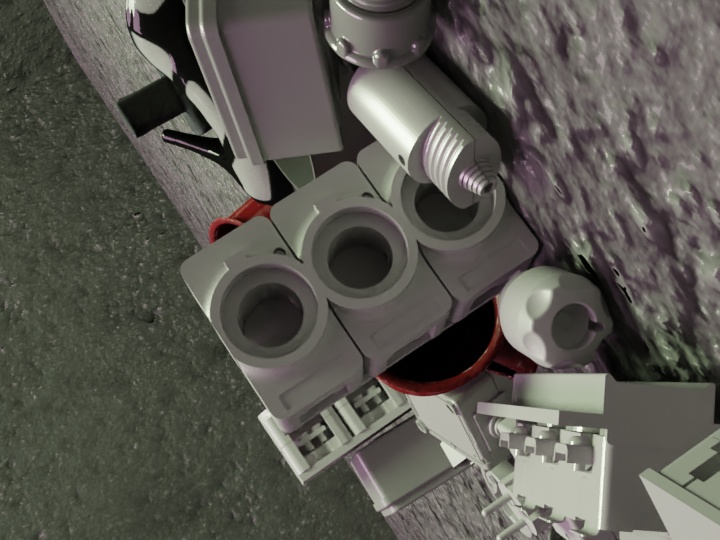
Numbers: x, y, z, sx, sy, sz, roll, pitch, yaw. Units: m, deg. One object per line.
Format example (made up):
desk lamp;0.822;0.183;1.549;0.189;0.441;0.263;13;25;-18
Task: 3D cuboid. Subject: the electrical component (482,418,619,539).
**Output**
electrical component;0.107;0.129;0.630;0.083;0.076;0.047;60;170;-13

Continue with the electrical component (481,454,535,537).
electrical component;0.115;0.139;0.707;0.055;0.047;0.055;55;170;14

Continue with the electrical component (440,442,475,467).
electrical component;0.078;0.107;0.775;0.066;0.048;0.055;4;-131;-53

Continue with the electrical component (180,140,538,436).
electrical component;0.000;0.000;0.528;0.089;0.150;0.061;55;171;13

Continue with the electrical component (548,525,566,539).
electrical component;0.161;0.201;0.680;0.079;0.044;0.077;43;163;56

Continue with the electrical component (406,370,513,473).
electrical component;0.075;0.080;0.698;0.096;0.061;0.061;26;148;57

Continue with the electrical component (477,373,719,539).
electrical component;0.103;0.078;0.466;0.121;0.079;0.063;147;129;-80

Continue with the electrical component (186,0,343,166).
electrical component;-0.043;-0.125;0.515;0.108;0.056;0.108;76;-172;-62

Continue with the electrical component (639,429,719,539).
electrical component;0.172;0.112;0.298;0.105;0.060;0.186;60;170;-17

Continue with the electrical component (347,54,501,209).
electrical component;0.034;-0.062;0.483;0.081;0.043;0.043;51;168;31

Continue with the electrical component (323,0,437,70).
electrical component;0.009;-0.116;0.438;0.048;0.048;0.062;53;162;24

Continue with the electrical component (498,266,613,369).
electrical component;0.084;0.019;0.492;0.043;0.043;0.062;61;171;-17

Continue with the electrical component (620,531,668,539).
electrical component;0.153;0.125;0.484;0.043;0.043;0.081;58;170;0

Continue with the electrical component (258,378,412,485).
electrical component;0.000;0.099;0.844;0.061;0.150;0.089;55;170;9

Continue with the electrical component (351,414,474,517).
electrical component;0.052;0.146;0.862;0.056;0.109;0.108;58;171;11
